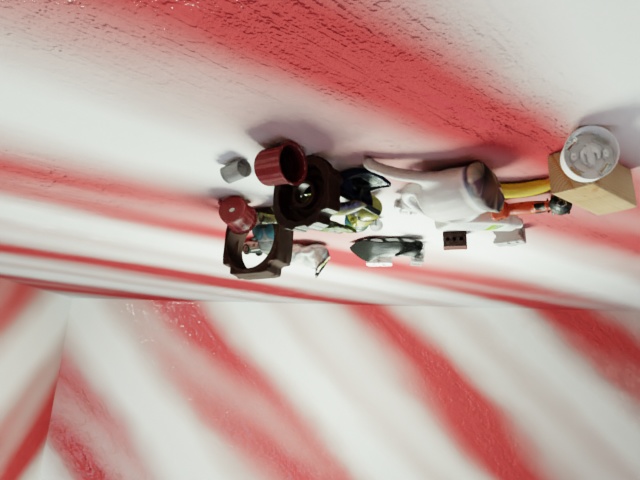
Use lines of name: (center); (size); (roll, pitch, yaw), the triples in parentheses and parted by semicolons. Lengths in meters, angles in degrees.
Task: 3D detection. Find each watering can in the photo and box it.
watering can: (0.275, -0.119, 1.180); (0.222, 0.106, 0.344); (-14, 148, 43)

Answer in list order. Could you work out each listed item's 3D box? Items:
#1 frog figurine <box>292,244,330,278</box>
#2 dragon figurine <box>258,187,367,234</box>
frog figurine: (-0.048, 0.050, 1.895); (0.160, 0.123, 0.136); (37, 177, 9)
dragon figurine: (0.004, -0.066, 1.312); (0.411, 0.123, 0.241); (10, 173, 40)
